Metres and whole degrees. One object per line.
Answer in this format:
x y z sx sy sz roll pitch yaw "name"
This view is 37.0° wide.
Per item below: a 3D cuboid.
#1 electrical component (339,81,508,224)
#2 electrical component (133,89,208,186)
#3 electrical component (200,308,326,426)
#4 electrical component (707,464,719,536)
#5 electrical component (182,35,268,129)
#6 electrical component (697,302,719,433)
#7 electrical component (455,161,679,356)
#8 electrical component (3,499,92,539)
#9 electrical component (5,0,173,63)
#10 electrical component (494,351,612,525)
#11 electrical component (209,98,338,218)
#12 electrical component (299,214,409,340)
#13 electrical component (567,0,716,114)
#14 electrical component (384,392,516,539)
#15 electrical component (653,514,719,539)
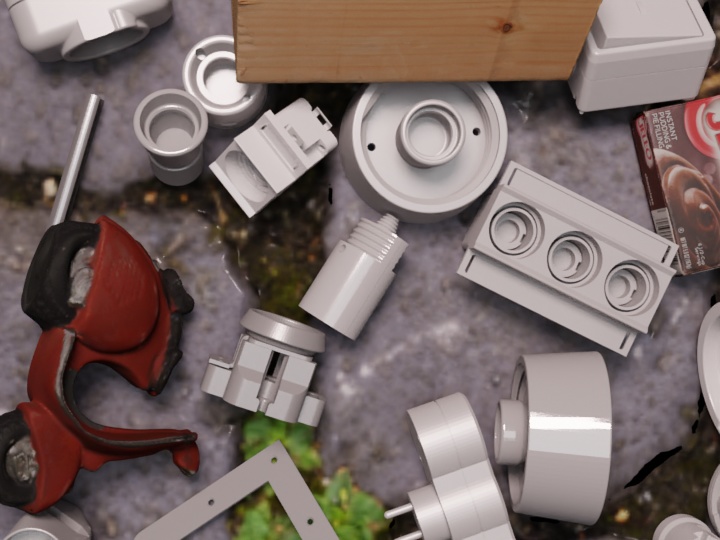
0.042 -0.085 0.688 0.108 0.060 0.108 0 91 -5 "electrical component"
-0.116 -0.079 0.671 0.044 0.065 0.044 2 73 -5 "electrical component"
-0.055 0.059 0.683 0.078 0.058 0.057 19 91 -8 "electrical component"
0.278 0.157 0.716 0.080 0.051 0.080 0 91 -5 "electrical component"
-0.086 -0.120 0.683 0.055 0.047 0.055 0 91 -5 "electrical component"
0.272 0.067 0.689 0.060 0.108 0.108 -10 91 -11 "electrical component"
0.131 -0.007 0.695 0.121 0.063 0.078 26 88 -5 "electrical component"
-0.181 0.181 0.663 0.079 0.077 0.043 37 87 -5 "electrical component"
-0.169 -0.168 0.672 0.095 0.054 0.059 -20 92 -5 "electrical component"
0.117 0.103 0.676 0.060 0.108 0.108 3 90 1 "electrical component"
-0.052 -0.073 0.674 0.064 0.081 0.042 -42 96 -32 "electrical component"
0.000 0.000 0.694 0.043 0.043 0.081 32 88 -5 "electrical component"
0.182 -0.147 0.688 0.096 0.061 0.061 -8 56 -5 "electrical component"
0.053 0.155 0.695 0.074 0.052 0.138 -19 93 -5 "electrical component"
0.221 0.187 0.714 0.040 0.046 0.040 0 91 -5 "electrical component"
